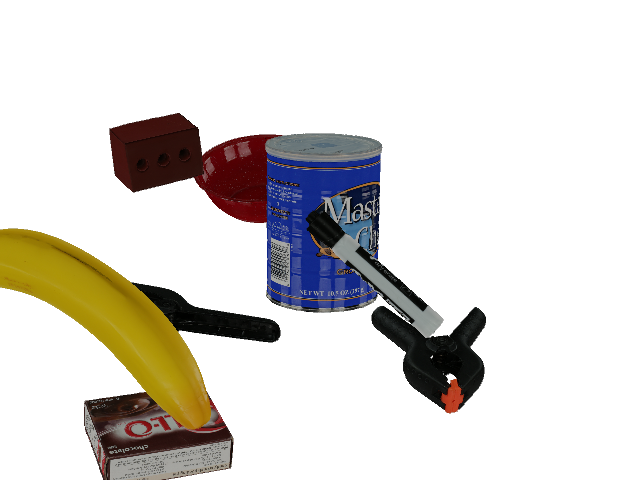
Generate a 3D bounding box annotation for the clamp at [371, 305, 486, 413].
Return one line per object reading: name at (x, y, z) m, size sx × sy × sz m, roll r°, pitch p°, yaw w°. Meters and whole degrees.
clamp at (0.128, 0.111, 1.069) m, size 0.120 × 0.039 × 0.171 m, roll -8°, pitch 30°, yaw -9°

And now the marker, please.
marker at (0.037, 0.022, 0.756) m, size 0.121 × 0.020 × 0.020 m, roll 42°, pitch 1°, yaw 2°

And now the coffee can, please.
coffee can at (0.002, -0.018, 0.952) m, size 0.103 × 0.140 × 0.103 m, roll 1°, pitch 15°, yaw 0°

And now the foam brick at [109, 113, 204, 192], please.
foam brick at (-0.163, -0.088, 1.058) m, size 0.078 × 0.053 × 0.051 m, roll -17°, pitch 31°, yaw -22°

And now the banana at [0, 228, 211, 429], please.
banana at (-0.143, 0.041, 0.635) m, size 0.198 × 0.070 × 0.037 m, roll 25°, pitch 27°, yaw 13°

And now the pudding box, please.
pudding box at (-0.142, 0.169, 0.931) m, size 0.113 × 0.039 × 0.090 m, roll -8°, pitch 26°, yaw -22°

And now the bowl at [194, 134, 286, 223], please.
bowl at (-0.073, -0.068, 1.307) m, size 0.162 × 0.055 × 0.162 m, roll -2°, pitch 34°, yaw 1°

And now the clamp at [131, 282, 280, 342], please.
clamp at (-0.171, 0.088, 1.154) m, size 0.210 × 0.036 × 0.164 m, roll 18°, pitch 21°, yaw 27°
